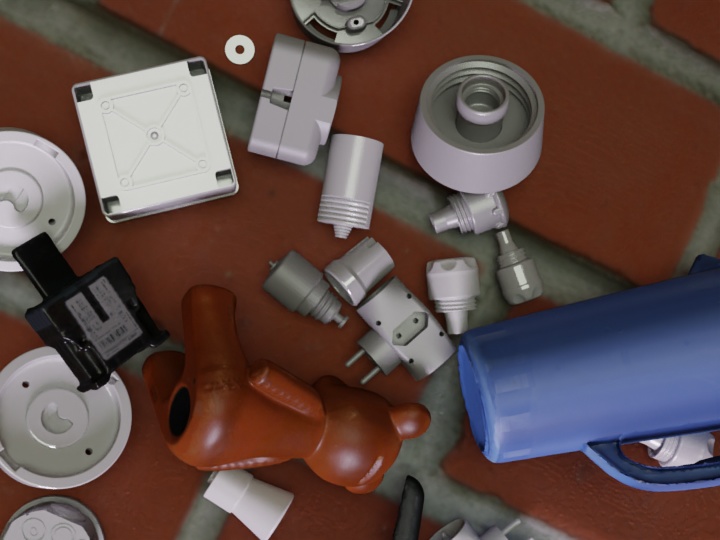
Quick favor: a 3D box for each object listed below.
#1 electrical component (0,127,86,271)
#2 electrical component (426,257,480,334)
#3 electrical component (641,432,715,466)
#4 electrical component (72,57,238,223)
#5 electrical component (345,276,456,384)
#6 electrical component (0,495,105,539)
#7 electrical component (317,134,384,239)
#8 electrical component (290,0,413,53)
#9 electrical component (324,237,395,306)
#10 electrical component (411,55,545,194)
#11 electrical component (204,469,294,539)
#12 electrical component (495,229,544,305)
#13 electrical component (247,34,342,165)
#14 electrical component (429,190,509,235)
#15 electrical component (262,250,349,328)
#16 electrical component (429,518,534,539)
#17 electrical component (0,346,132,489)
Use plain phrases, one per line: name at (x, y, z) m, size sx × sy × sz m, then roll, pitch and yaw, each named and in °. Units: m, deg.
electrical component at (-0.270, -0.059, 0.830) m, size 0.108 × 0.060 × 0.108 m, roll -6°, pitch 108°, yaw -19°
electrical component at (0.078, 0.021, 0.883) m, size 0.043 × 0.043 × 0.062 m, roll -5°, pitch 90°, yaw -7°
electrical component at (0.261, 0.145, 0.901) m, size 0.062 × 0.043 × 0.043 m, roll 21°, pitch 86°, yaw -5°
electrical component at (-0.161, -0.102, 0.852) m, size 0.109 × 0.056 × 0.108 m, roll -14°, pitch 90°, yaw -7°
electrical component at (0.024, 0.059, 0.875) m, size 0.079 × 0.043 × 0.077 m, roll -41°, pitch 93°, yaw -7°
electrical component at (-0.241, 0.218, 0.835) m, size 0.080 × 0.051 × 0.080 m, roll 0°, pitch 88°, yaw -7°
electrical component at (-0.009, -0.066, 0.875) m, size 0.043 × 0.043 × 0.081 m, roll 10°, pitch 87°, yaw -6°
electrical component at (-0.009, -0.226, 0.870) m, size 0.099 × 0.064 × 0.099 m, roll 0°, pitch 88°, yaw -7°
electrical component at (0.000, 0.000, 0.877) m, size 0.046 × 0.040 × 0.040 m, roll -41°, pitch 93°, yaw -12°
electrical component at (0.096, -0.122, 0.859) m, size 0.108 × 0.060 × 0.108 m, roll 0°, pitch 61°, yaw 0°
electrical component at (-0.091, 0.181, 0.860) m, size 0.065 × 0.044 × 0.044 m, roll 32°, pitch 85°, yaw 0°
electrical component at (0.128, -0.004, 0.894) m, size 0.035 × 0.035 × 0.061 m, roll -20°, pitch 89°, yaw -7°
electrical component at (-0.050, -0.135, 0.861) m, size 0.059 × 0.053 × 0.095 m, roll 14°, pitch 99°, yaw -6°
electrical component at (0.089, -0.049, 0.887) m, size 0.062 × 0.048 × 0.048 m, roll -21°, pitch 91°, yaw 0°
electrical component at (-0.043, 0.018, 0.870) m, size 0.078 × 0.040 × 0.040 m, roll 39°, pitch 84°, yaw -4°
electrical component at (0.106, 0.236, 0.880) m, size 0.079 × 0.043 × 0.077 m, roll -37°, pitch 93°, yaw -7°
electrical component at (-0.236, 0.117, 0.829) m, size 0.108 × 0.060 × 0.108 m, roll 7°, pitch 71°, yaw -22°
